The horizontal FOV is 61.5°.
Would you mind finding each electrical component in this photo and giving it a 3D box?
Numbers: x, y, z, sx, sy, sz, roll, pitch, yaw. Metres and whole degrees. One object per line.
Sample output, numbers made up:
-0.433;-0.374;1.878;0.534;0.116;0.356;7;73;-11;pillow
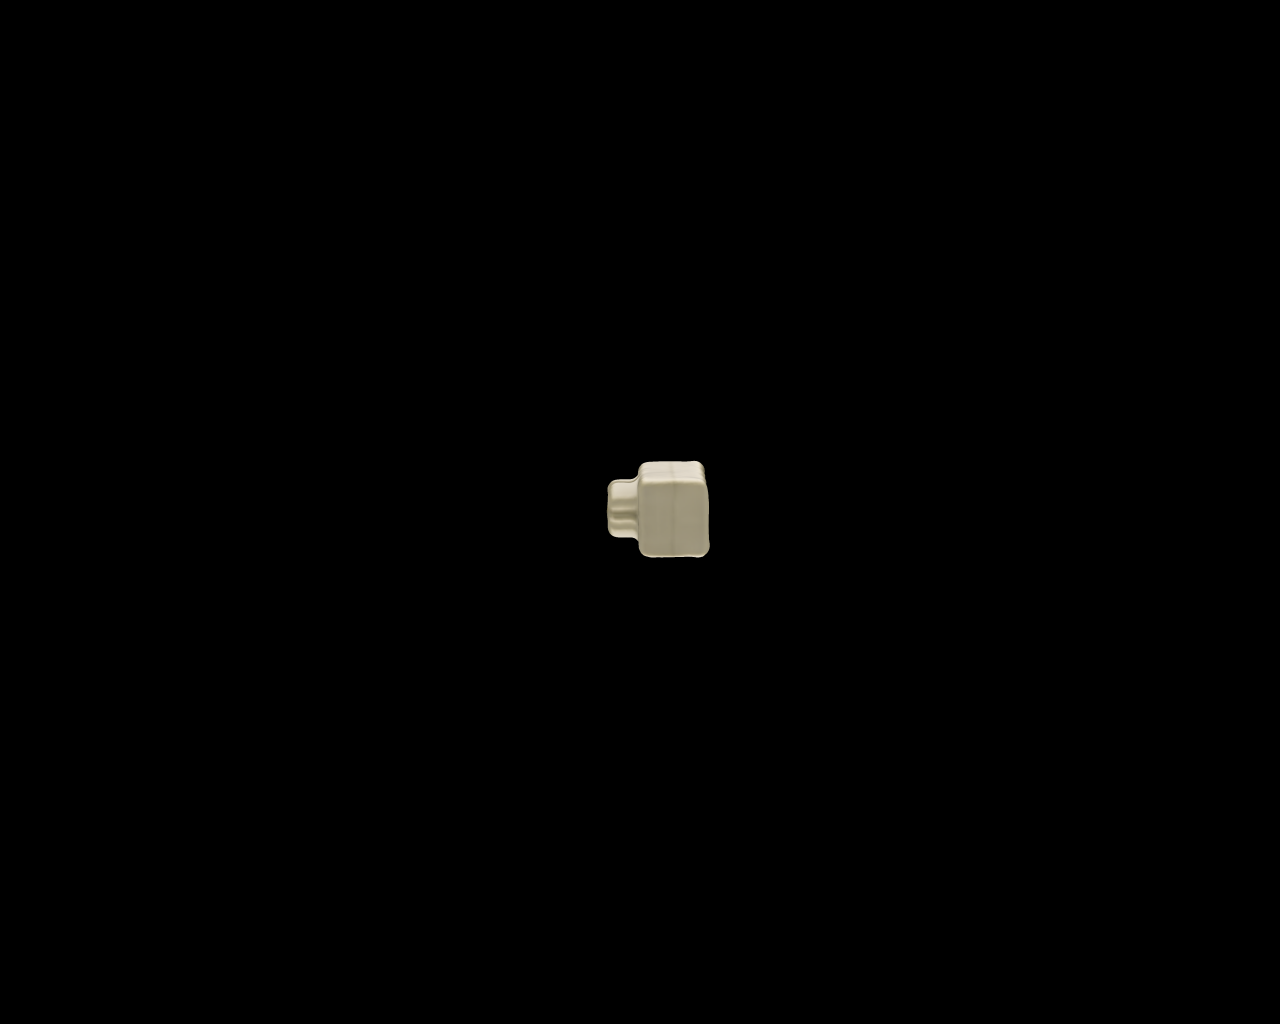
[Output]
0.001;-0.003;0.650;0.077;0.047;0.066;0;13;0;electrical component
